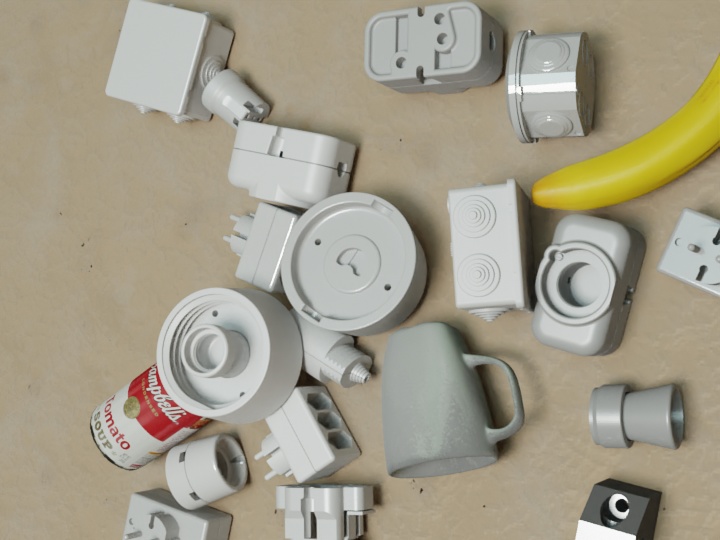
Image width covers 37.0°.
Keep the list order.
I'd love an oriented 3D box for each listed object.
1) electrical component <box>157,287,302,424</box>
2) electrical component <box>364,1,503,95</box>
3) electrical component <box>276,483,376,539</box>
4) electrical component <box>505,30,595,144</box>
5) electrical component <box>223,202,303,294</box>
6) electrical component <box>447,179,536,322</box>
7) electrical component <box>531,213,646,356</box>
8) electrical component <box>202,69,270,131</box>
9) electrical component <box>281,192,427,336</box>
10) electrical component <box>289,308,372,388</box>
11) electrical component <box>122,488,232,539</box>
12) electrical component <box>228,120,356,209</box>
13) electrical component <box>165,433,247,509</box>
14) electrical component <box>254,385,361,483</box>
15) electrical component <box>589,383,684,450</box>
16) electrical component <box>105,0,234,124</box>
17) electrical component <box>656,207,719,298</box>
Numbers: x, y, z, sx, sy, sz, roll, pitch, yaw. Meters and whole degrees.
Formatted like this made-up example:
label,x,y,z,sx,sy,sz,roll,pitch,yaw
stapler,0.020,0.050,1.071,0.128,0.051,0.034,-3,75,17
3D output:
label,x,y,z,sx,sy,sz,roll,pitch,yaw
electrical component,-0.106,0.064,0.831,0.108,0.060,0.108,-4,80,22
electrical component,0.058,-0.167,0.819,0.095,0.059,0.053,0,86,28
electrical component,-0.027,0.197,0.841,0.078,0.058,0.057,-5,81,27
electrical component,0.136,-0.131,0.766,0.051,0.080,0.080,1,87,23
electrical component,-0.081,-0.024,0.890,0.077,0.047,0.065,23,97,28
electrical component,0.095,-0.013,0.769,0.048,0.100,0.099,-5,84,15
electrical component,0.159,0.011,0.754,0.054,0.059,0.095,16,94,28
electrical component,-0.105,-0.142,0.916,0.046,0.040,0.040,42,106,17
electrical component,0.000,0.000,0.834,0.108,0.060,0.108,-5,74,19
electrical component,-0.026,0.066,0.856,0.081,0.043,0.043,30,100,26
electrical component,-0.165,0.221,0.901,0.083,0.076,0.047,13,92,28
electrical component,-0.057,-0.083,0.878,0.095,0.054,0.059,14,93,28
electrical component,-0.127,0.167,0.897,0.047,0.055,0.055,-22,77,21
electrical component,-0.053,0.140,0.863,0.077,0.047,0.065,-37,71,21
electrical component,0.190,0.100,0.739,0.055,0.045,0.045,-4,85,28
electrical component,-0.166,-0.182,0.945,0.100,0.048,0.099,19,95,28
electrical component,0.233,-0.008,0.706,0.066,0.077,0.047,27,99,27
